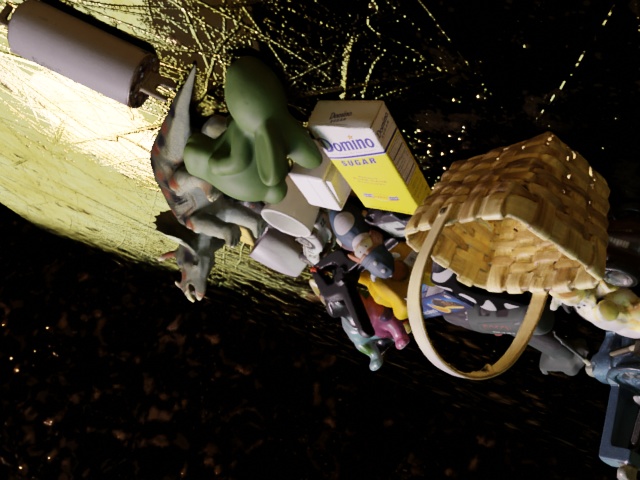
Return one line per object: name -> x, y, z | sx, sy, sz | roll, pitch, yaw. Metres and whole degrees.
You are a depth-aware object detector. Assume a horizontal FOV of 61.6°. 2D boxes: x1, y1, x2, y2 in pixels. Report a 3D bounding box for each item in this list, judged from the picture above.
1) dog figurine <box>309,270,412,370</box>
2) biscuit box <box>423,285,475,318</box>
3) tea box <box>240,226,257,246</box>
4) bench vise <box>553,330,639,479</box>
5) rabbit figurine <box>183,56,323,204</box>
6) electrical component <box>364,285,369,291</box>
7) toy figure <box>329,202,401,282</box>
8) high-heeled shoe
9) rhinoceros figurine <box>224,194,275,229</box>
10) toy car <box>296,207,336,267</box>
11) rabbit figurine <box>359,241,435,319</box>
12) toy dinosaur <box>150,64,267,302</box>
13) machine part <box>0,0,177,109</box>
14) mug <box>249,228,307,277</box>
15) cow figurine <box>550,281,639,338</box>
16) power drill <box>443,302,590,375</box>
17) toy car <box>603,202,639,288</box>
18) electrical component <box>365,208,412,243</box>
dog figurine -> 0.083, 0.132, 1.071 | 0.219, 0.108, 0.191 | 49, -157, 0
biscuit box -> 0.220, 0.099, 0.994 | 0.063, 0.059, 0.202 | 27, 163, -6
tea box -> -0.202, -0.059, 1.091 | 0.170, 0.068, 0.098 | 20, 162, 12
bench vise -> 0.434, 0.215, 0.748 | 0.129, 0.240, 0.223 | 35, 156, -12
rabbit figurine -> -0.082, -0.124, 0.636 | 0.159, 0.121, 0.170 | 46, 147, 22
electrical component -> 0.134, 0.093, 1.128 | 0.102, 0.045, 0.078 | 26, 135, -13
toy figure -> 0.062, 0.001, 0.818 | 0.058, 0.064, 0.155 | -2, -143, -28
high-heeled shoe -> 0.244, 0.045, 0.786 | 0.145, 0.086, 0.248 | 12, 162, 19
rhinoceros figurine -> -0.156, -0.082, 0.972 | 0.190, 0.073, 0.112 | 30, 151, -10
toy car -> -0.002, -0.003, 0.974 | 0.056, 0.073, 0.201 | 27, 163, 8
rabbit figurine -> 0.119, 0.074, 0.960 | 0.162, 0.122, 0.173 | 26, 163, 12
toy dinosaur -> -0.202, -0.090, 0.839 | 0.192, 0.131, 0.404 | 12, 131, 22
machine part -> -0.302, -0.237, 0.690 | 0.243, 0.079, 0.079 | 25, 163, -2
mug -> -0.078, 0.025, 1.081 | 0.107, 0.081, 0.109 | 35, -177, -8
cow figurine -> 0.371, 0.079, 0.726 | 0.167, 0.068, 0.098 | 24, 171, -2
power drill -> 0.365, 0.167, 0.987 | 0.207, 0.086, 0.232 | 37, 158, -11
toy car -> 0.372, 0.023, 0.525 | 0.202, 0.089, 0.053 | 21, 162, 16
electrical component -> 0.124, -0.035, 0.754 | 0.075, 0.048, 0.119 | 31, 161, -18
